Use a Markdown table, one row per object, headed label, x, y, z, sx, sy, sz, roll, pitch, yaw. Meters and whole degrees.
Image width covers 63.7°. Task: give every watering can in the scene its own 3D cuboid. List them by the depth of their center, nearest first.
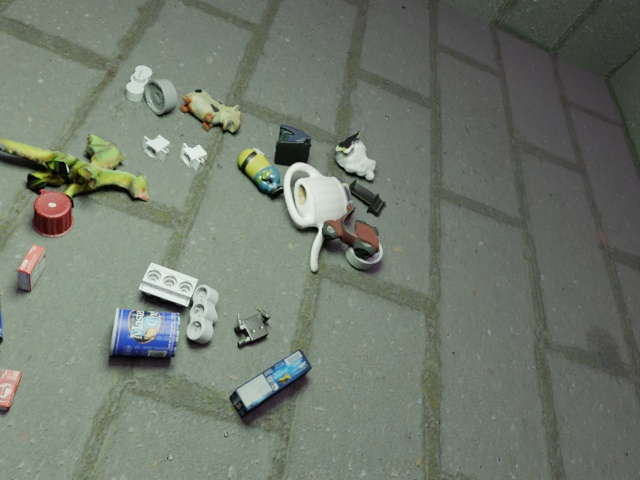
| label | x | y | z | sx | sy | sz | roll | pitch | yaw |
| --- | --- | --- | --- | --- | --- | --- | --- | --- | --- |
| watering can | 0.005 | -0.080 | 1.593 | 0.225 | 0.102 | 0.351 | -8 | 75 | -34 |

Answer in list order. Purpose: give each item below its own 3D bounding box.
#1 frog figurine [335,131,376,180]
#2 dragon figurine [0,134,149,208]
| label | x | y | z | sx | sy | sz | roll | pitch | yaw |
| --- | --- | --- | --- | --- | --- | --- | --- | --- | --- |
| frog figurine | 0.129 | -0.280 | 1.810 | 0.157 | 0.122 | 0.141 | 55 | 31 | -30 |
| dragon figurine | -0.651 | -0.214 | 1.391 | 0.410 | 0.120 | 0.248 | 32 | 32 | -4 |
